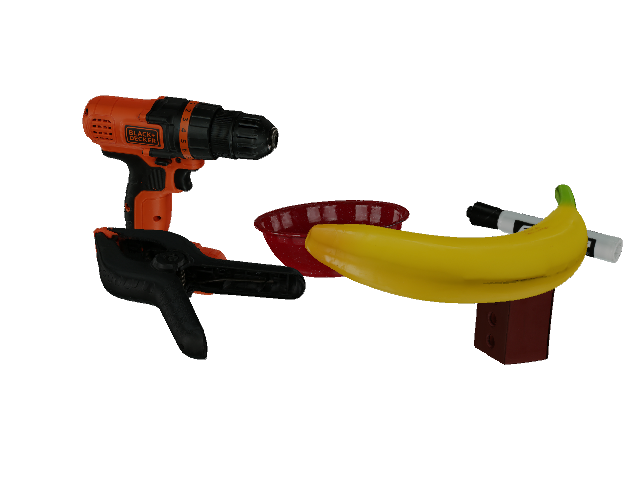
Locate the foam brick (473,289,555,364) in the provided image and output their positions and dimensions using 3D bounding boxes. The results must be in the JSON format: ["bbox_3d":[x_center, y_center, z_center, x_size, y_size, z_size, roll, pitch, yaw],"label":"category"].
[{"bbox_3d":[0.181,0.070,0.998,0.051,0.078,0.053,-7,18,-26],"label":"foam brick"}]

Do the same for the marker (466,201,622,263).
[{"bbox_3d":[0.166,-0.008,0.804,0.121,0.020,0.020,17,9,30],"label":"marker"}]

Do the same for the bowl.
[{"bbox_3d":[0.013,0.000,1.107,0.162,0.055,0.162,-4,13,1],"label":"bowl"}]

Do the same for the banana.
[{"bbox_3d":[0.087,0.008,0.605,0.197,0.037,0.070,-8,37,-32],"label":"banana"}]

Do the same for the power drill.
[{"bbox_3d":[-0.126,-0.043,0.998,0.184,0.188,0.057,9,30,16],"label":"power drill"}]

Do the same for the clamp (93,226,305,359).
[{"bbox_3d":[-0.099,0.026,0.801,0.120,0.039,0.172,-18,37,-41],"label":"clamp"}]
